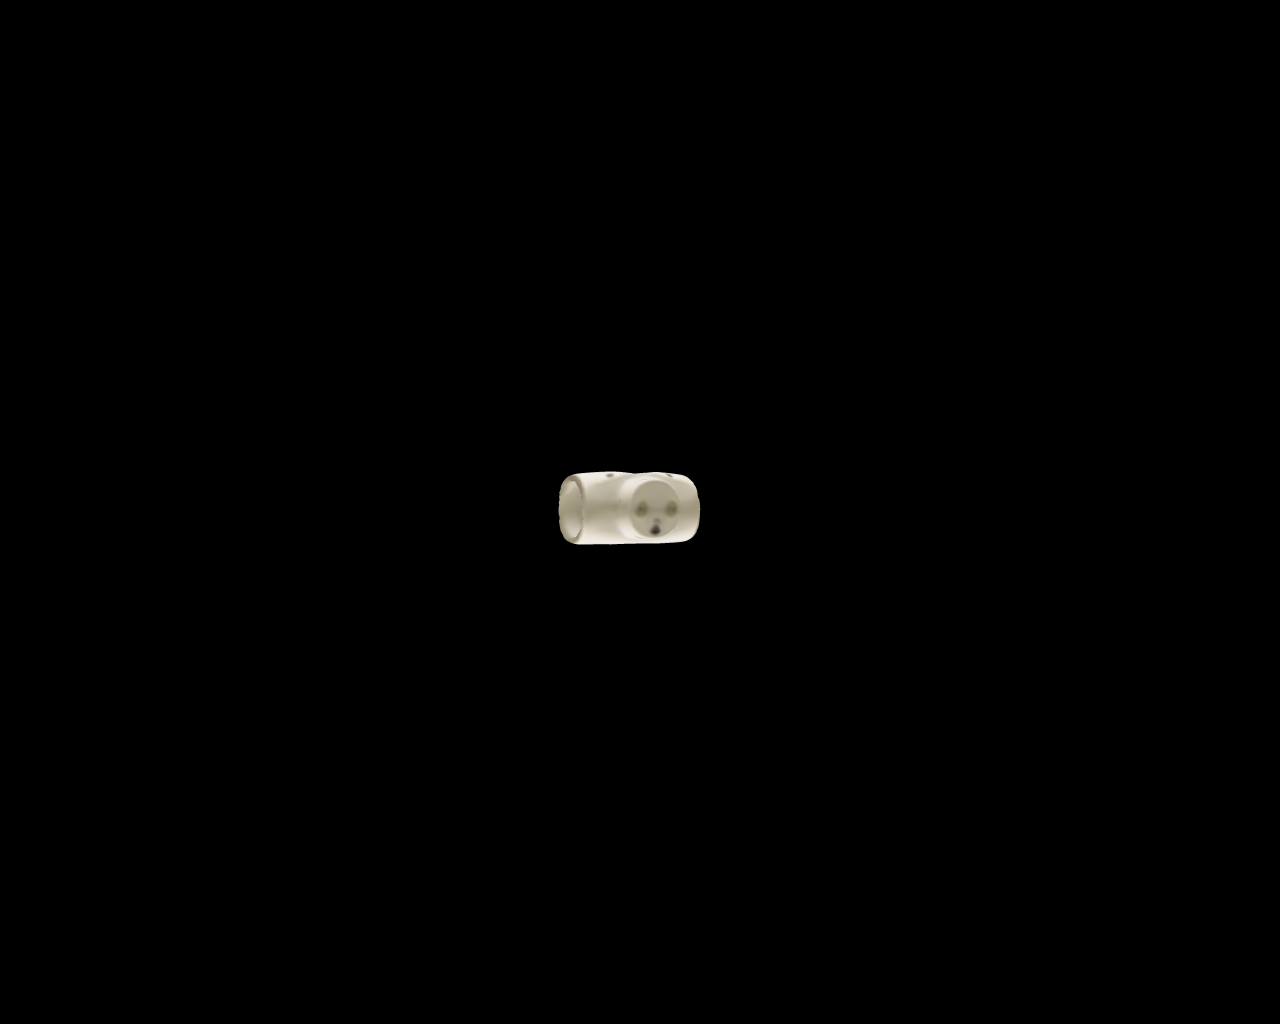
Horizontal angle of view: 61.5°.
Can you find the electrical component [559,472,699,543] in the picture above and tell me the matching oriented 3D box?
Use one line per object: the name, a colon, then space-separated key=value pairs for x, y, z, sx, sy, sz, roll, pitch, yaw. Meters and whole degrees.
electrical component: x=0.001 y=-0.003 z=0.650 sx=0.077 sy=0.043 sz=0.079 roll=0 pitch=0 yaw=-25
